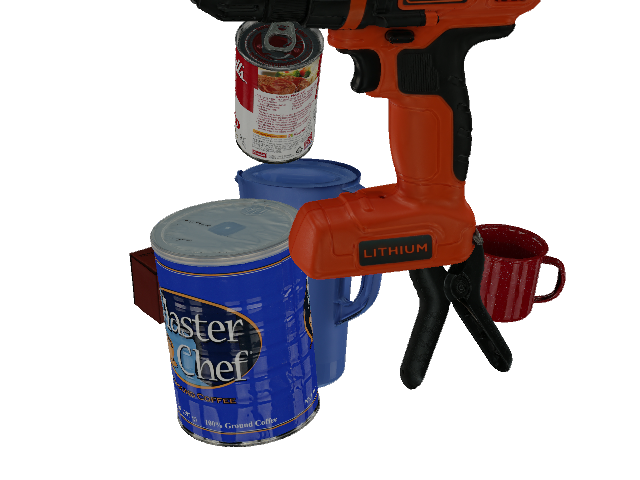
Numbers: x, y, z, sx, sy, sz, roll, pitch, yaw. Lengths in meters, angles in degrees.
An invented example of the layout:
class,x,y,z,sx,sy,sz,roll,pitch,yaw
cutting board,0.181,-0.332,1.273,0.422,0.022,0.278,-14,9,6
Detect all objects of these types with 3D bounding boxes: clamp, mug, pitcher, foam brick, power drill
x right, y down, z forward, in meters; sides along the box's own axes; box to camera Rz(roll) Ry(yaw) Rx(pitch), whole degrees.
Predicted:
class,x,y,z,sx,sy,sz,roll,pitch,yaw
clamp,0.108,0.050,0.953,0.120,0.171,0.039,-16,2,-37
mug,0.210,0.039,1.176,0.117,0.081,0.093,7,25,4
pitcher,-0.016,0.038,1.166,0.145,0.243,0.149,-3,18,-11
foam brick,-0.125,0.032,0.961,0.078,0.051,0.053,-18,28,-32
power drill,0.023,-0.072,0.560,0.184,0.188,0.057,-5,31,-13

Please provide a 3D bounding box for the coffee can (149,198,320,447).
class,x,y,z,sx,sy,sz,roll,pitch,yaw
coffee can,-0.056,0.054,0.731,0.103,0.140,0.103,-4,22,2

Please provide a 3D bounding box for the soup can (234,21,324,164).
class,x,y,z,sx,sy,sz,roll,pitch,yaw
soup can,-0.034,-0.119,0.845,0.068,0.068,0.102,0,-41,-5
